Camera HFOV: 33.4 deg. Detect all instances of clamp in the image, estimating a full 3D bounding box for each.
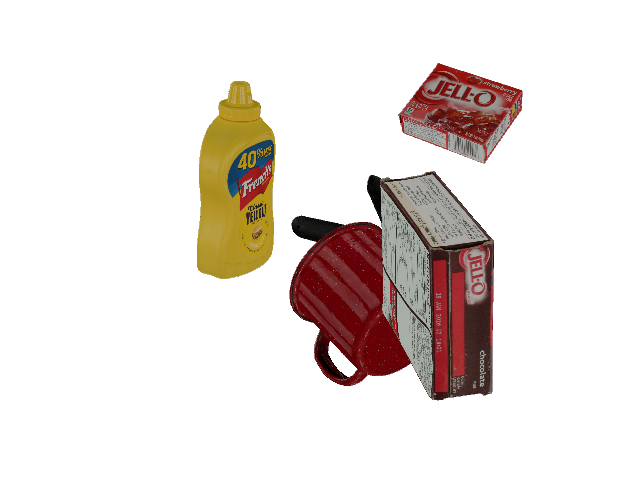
[{"bbox_3d":[0.080,0.006,1.240,0.164,0.036,0.210,-24,53,-40],"label":"clamp"}]

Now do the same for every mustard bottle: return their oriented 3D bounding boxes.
[{"bbox_3d":[-0.082,-0.064,1.065,0.058,0.192,0.096,17,26,30],"label":"mustard bottle"}]

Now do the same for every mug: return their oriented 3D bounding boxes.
[{"bbox_3d":[0.032,0.056,0.797,0.093,0.117,0.082,8,27,-44],"label":"mug"}]

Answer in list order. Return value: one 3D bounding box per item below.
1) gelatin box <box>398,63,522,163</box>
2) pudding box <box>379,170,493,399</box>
[{"bbox_3d":[0.127,-0.117,0.969,0.089,0.073,0.030,24,-28,26],"label":"gelatin box"},{"bbox_3d":[0.063,0.022,0.593,0.039,0.090,0.113,-7,24,-10],"label":"pudding box"}]
